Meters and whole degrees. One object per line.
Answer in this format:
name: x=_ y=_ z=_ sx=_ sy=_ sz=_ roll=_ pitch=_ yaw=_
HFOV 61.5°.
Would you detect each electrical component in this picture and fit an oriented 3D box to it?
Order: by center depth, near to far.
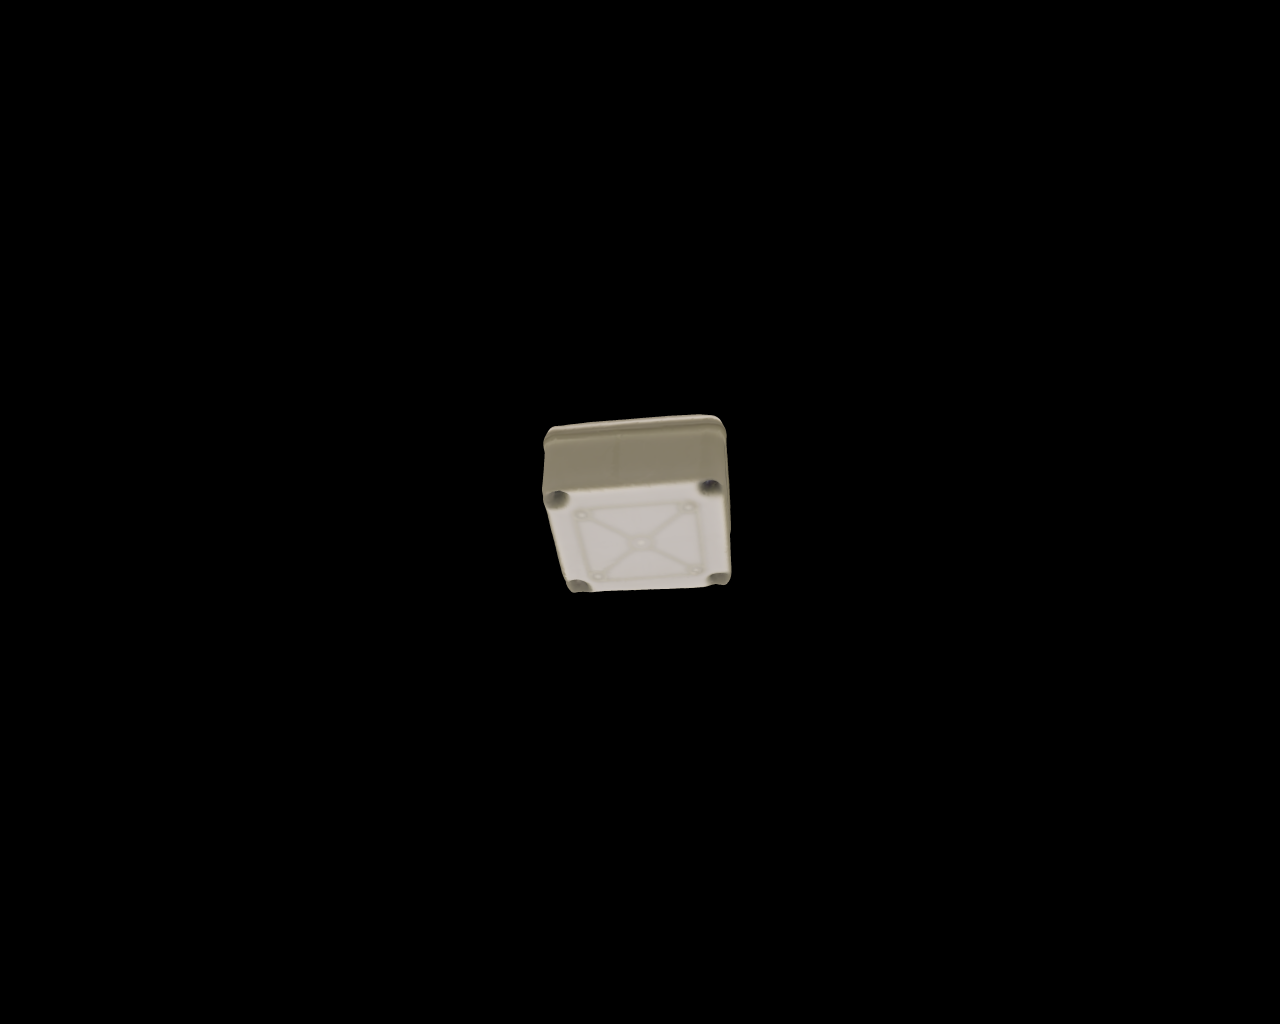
electrical component: x=0.001 y=-0.003 z=0.650 sx=0.109 sy=0.056 sz=0.108 roll=-4 pitch=-39 yaw=5
